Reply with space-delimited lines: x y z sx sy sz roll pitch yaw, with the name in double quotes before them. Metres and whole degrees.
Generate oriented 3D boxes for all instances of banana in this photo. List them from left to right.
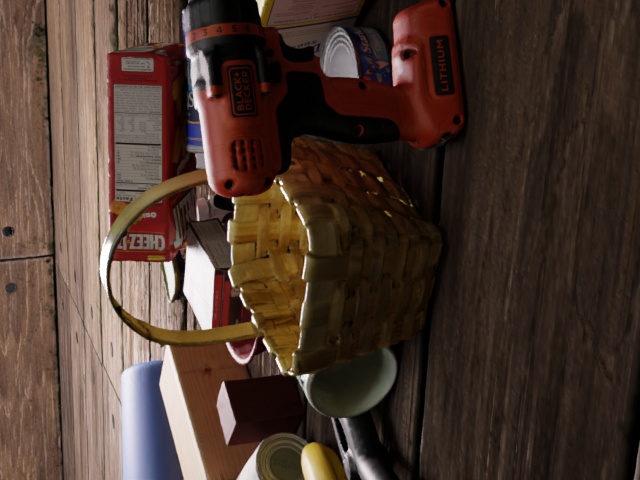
"banana" 0.009 0.237 0.968 0.198 0.037 0.070 -114 21 -57

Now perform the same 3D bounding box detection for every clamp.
"clamp" 0.041 0.201 0.904 0.171 0.039 0.120 -112 21 -52

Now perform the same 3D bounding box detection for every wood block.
"wood block" -0.121 0.221 1.263 0.206 0.090 0.090 -113 28 -42

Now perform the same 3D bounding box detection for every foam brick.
"foam brick" -0.063 0.178 1.120 0.051 0.078 0.053 113 146 -49

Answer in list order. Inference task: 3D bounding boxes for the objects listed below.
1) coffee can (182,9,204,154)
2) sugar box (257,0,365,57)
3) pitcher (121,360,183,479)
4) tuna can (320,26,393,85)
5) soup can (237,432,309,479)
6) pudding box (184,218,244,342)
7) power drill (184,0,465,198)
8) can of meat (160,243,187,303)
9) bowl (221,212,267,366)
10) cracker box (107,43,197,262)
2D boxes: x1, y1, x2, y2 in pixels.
"coffee can" -0.085 -0.160 1.072 0.103 0.102 0.140 -157 65 -67
"sugar box" -0.009 -0.202 0.849 0.176 0.093 0.048 127 130 -68
"pitcher" -0.212 0.298 1.492 0.149 0.144 0.243 -34 58 53
"tuna can" 0.029 -0.131 0.871 0.086 0.033 0.086 175 90 -70
"soup can" -0.046 0.247 1.100 0.102 0.068 0.068 118 142 -55
"pudding box" -0.110 0.041 1.111 0.114 0.039 0.090 -129 40 -54
"power drill" 0.001 -0.126 0.732 0.057 0.187 0.184 172 92 -71
"can of meat" -0.149 0.022 1.304 0.057 0.083 0.102 115 144 -54
"bowl" -0.065 0.049 1.126 0.162 0.055 0.162 175 90 -70
"cracker box" -0.173 -0.098 1.137 0.164 0.072 0.214 -74 -15 -76
